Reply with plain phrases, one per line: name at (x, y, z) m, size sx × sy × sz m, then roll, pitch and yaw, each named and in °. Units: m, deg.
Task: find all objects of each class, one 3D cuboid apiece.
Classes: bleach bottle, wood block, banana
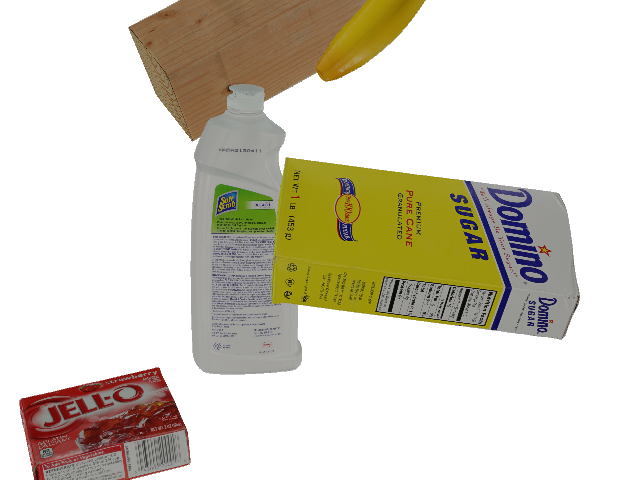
bleach bottle at (-0.061, -0.009, 0.926) m, size 0.102 × 0.251 × 0.068 m, roll -1°, pitch 21°, yaw -14°
wood block at (-0.062, -0.196, 1.016) m, size 0.206 × 0.090 × 0.091 m, roll -30°, pitch -38°, yaw -11°
banana at (0.057, -0.198, 0.835) m, size 0.070 × 0.197 × 0.037 m, roll -11°, pitch -46°, yaw 42°

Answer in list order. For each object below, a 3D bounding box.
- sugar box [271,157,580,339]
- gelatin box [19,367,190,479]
sugar box at (0.061, 0.003, 0.640) m, size 0.176 × 0.048 × 0.093 m, roll 5°, pitch 44°, yaw -1°
gelatin box at (-0.129, 0.112, 0.634) m, size 0.089 × 0.030 × 0.073 m, roll -11°, pitch 26°, yaw -17°
